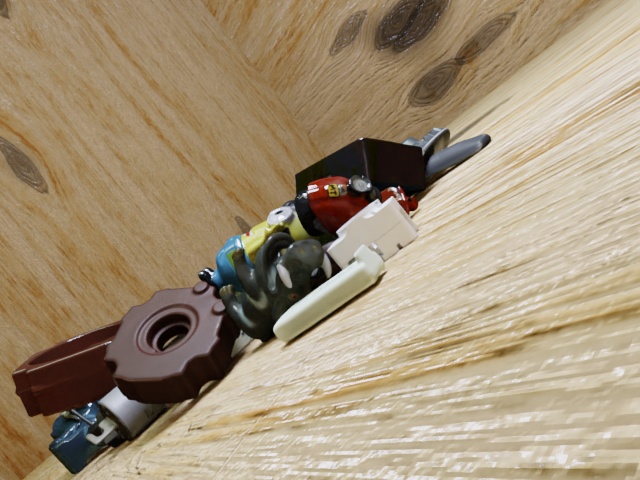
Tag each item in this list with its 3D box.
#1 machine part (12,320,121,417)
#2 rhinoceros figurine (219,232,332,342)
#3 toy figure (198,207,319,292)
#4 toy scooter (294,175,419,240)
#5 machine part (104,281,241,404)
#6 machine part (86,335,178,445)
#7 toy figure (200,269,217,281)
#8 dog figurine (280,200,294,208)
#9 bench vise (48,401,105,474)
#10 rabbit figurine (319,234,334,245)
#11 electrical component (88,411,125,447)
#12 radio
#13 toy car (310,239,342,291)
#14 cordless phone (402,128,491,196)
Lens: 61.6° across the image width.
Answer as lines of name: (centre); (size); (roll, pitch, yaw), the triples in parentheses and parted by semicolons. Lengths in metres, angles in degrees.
machine part: (-0.389, 0.210, 0.909); (0.201, 0.087, 0.201); (-21, 7, -12)
rhinoceros figurine: (-0.056, 0.056, 0.641); (0.073, 0.112, 0.190); (-7, -31, -34)
toy figure: (-0.086, 0.021, 0.785); (0.180, 0.089, 0.082); (-35, 31, 8)
toy scooter: (0.057, -0.041, 0.726); (0.135, 0.075, 0.183); (-22, -26, 20)
machine part: (-0.195, 0.133, 0.715); (0.179, 0.055, 0.179); (-11, 39, 9)
machine part: (-0.250, 0.221, 0.830); (0.243, 0.079, 0.079); (-41, 3, -39)
toy figure: (-0.215, 0.099, 0.985); (0.154, 0.064, 0.057); (-37, -35, -4)
dog figurine: (-0.095, 0.006, 1.282); (0.219, 0.109, 0.191); (-56, -13, -44)
bench vise: (-0.408, 0.316, 1.023); (0.223, 0.129, 0.240); (-32, 11, 49)
rabbit figurine: (-0.002, -0.003, 0.867); (0.159, 0.121, 0.170); (-12, -28, -52)
electrical component: (-0.320, 0.287, 0.866); (0.102, 0.078, 0.045); (-44, -37, -10)
radio: (0.063, -0.099, 0.904); (0.131, 0.073, 0.230); (1, -8, -30)
toy car: (-0.013, 0.048, 0.723); (0.089, 0.053, 0.202); (-21, -10, -39)
cordless phone: (0.219, -0.155, 0.926); (0.184, 0.088, 0.146); (-21, 14, 44)
